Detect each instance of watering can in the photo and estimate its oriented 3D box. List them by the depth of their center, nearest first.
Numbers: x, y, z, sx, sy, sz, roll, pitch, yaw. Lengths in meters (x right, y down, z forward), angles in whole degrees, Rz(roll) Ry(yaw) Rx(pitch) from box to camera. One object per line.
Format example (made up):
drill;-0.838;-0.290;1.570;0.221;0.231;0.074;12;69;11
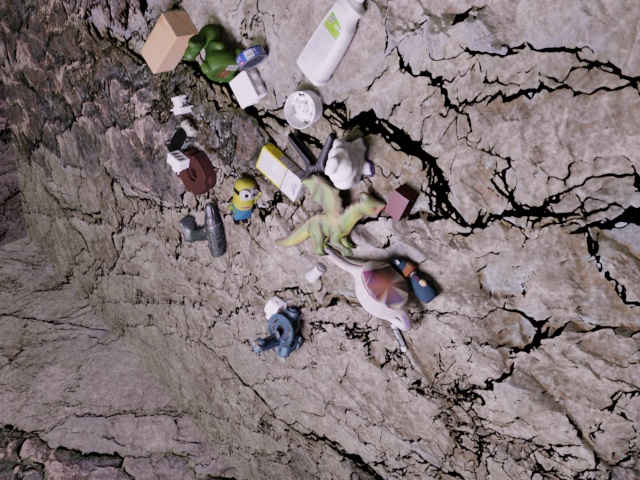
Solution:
watering can;0.139;0.121;1.475;0.350;0.105;0.220;45;162;15

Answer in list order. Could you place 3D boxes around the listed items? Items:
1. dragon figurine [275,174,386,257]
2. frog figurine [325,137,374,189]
dragon figurine;0.005;-0.076;1.510;0.410;0.124;0.240;3;107;33
frog figurine;0.055;-0.195;1.354;0.123;0.161;0.134;22;127;35
